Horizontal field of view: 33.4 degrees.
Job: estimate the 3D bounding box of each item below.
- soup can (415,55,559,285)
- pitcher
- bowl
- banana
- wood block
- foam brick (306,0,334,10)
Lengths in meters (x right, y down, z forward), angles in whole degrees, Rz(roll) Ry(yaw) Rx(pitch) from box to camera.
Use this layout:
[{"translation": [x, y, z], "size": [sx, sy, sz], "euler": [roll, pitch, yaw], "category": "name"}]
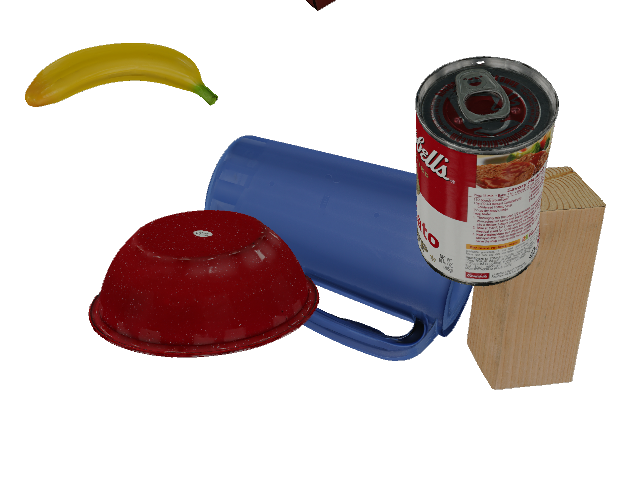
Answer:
[{"translation": [0.083, -0.033, 0.546], "size": [0.068, 0.068, 0.102], "euler": [0, -41, 6], "category": "soup can"}, {"translation": [0.020, -0.004, 0.947], "size": [0.243, 0.145, 0.149], "euler": [17, 21, 17], "category": "pitcher"}, {"translation": [-0.082, 0.020, 0.741], "size": [0.162, 0.055, 0.162], "euler": [-2, 22, 0], "category": "bowl"}, {"translation": [-0.197, -0.164, 1.045], "size": [0.197, 0.070, 0.037], "euler": [-7, -39, -31], "category": "banana"}, {"translation": [0.212, 0.039, 1.077], "size": [0.090, 0.206, 0.090], "euler": [-4, 30, -11], "category": "wood block"}, {"translation": [0.010, -0.229, 0.837], "size": [0.078, 0.053, 0.051], "euler": [-33, -36, -9], "category": "foam brick"}]
